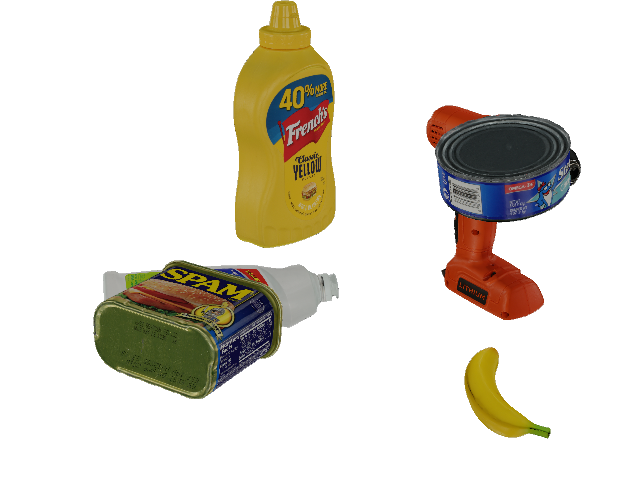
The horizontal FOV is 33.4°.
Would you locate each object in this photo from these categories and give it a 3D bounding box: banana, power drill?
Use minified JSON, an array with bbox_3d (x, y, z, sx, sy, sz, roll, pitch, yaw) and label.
[{"bbox_3d":[0.207,0.183,1.277,0.069,0.037,0.198,9,23,-15],"label":"banana"},{"bbox_3d":[0.171,-0.024,1.000,0.057,0.188,0.185,-17,27,-26],"label":"power drill"}]

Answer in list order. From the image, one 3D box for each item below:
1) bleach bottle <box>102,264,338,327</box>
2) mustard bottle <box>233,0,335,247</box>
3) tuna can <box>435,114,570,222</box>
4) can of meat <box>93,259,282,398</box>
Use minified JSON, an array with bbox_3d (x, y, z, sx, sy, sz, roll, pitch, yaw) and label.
[{"bbox_3d":[-0.107,0.064,1.169,0.250,0.068,0.102,-9,36,-8],"label":"bleach bottle"},{"bbox_3d":[-0.028,-0.096,0.863,0.058,0.192,0.096,19,29,39],"label":"mustard bottle"},{"bbox_3d":[0.118,-0.047,0.690,0.086,0.034,0.086,-7,32,5],"label":"tuna can"},{"bbox_3d":[-0.090,0.059,0.724,0.102,0.057,0.083,15,23,25],"label":"can of meat"}]
